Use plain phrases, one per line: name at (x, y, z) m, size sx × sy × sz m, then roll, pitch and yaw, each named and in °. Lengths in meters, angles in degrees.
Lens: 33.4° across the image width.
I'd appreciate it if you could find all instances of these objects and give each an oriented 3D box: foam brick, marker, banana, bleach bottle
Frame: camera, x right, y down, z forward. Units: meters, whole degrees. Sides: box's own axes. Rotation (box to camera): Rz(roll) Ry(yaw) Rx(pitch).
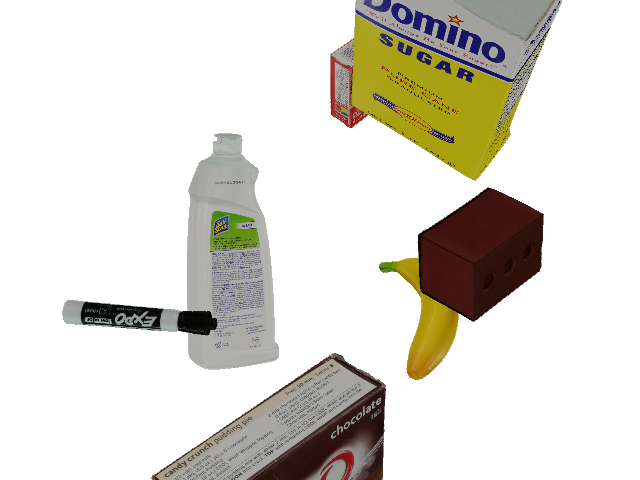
foam brick at (0.112, 0.009, 0.743) m, size 0.078 × 0.053 × 0.051 m, roll -33°, pitch 44°, yaw -31°
marker at (-0.139, 0.059, 0.823) m, size 0.121 × 0.020 × 0.020 m, roll 4°, pitch 1°, yaw 10°
banana at (0.107, 0.069, 1.078) m, size 0.070 × 0.037 × 0.198 m, roll -30°, pitch 28°, yaw 12°
bleach bottle at (-0.094, 0.010, 1.161) m, size 0.102 × 0.251 × 0.068 m, roll -5°, pitch 15°, yaw -29°

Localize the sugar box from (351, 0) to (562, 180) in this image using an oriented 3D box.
sugar box at (0.064, -0.099, 0.560) m, size 0.093 × 0.048 × 0.176 m, roll 32°, pitch -12°, yaw 11°

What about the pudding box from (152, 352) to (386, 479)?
pudding box at (-0.020, 0.117, 0.488) m, size 0.039 × 0.090 × 0.113 m, roll 30°, pitch 47°, yaw 34°

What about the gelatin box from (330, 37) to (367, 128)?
gelatin box at (0.048, -0.156, 0.973) m, size 0.030 × 0.073 × 0.089 m, roll 37°, pitch 59°, yaw 27°
